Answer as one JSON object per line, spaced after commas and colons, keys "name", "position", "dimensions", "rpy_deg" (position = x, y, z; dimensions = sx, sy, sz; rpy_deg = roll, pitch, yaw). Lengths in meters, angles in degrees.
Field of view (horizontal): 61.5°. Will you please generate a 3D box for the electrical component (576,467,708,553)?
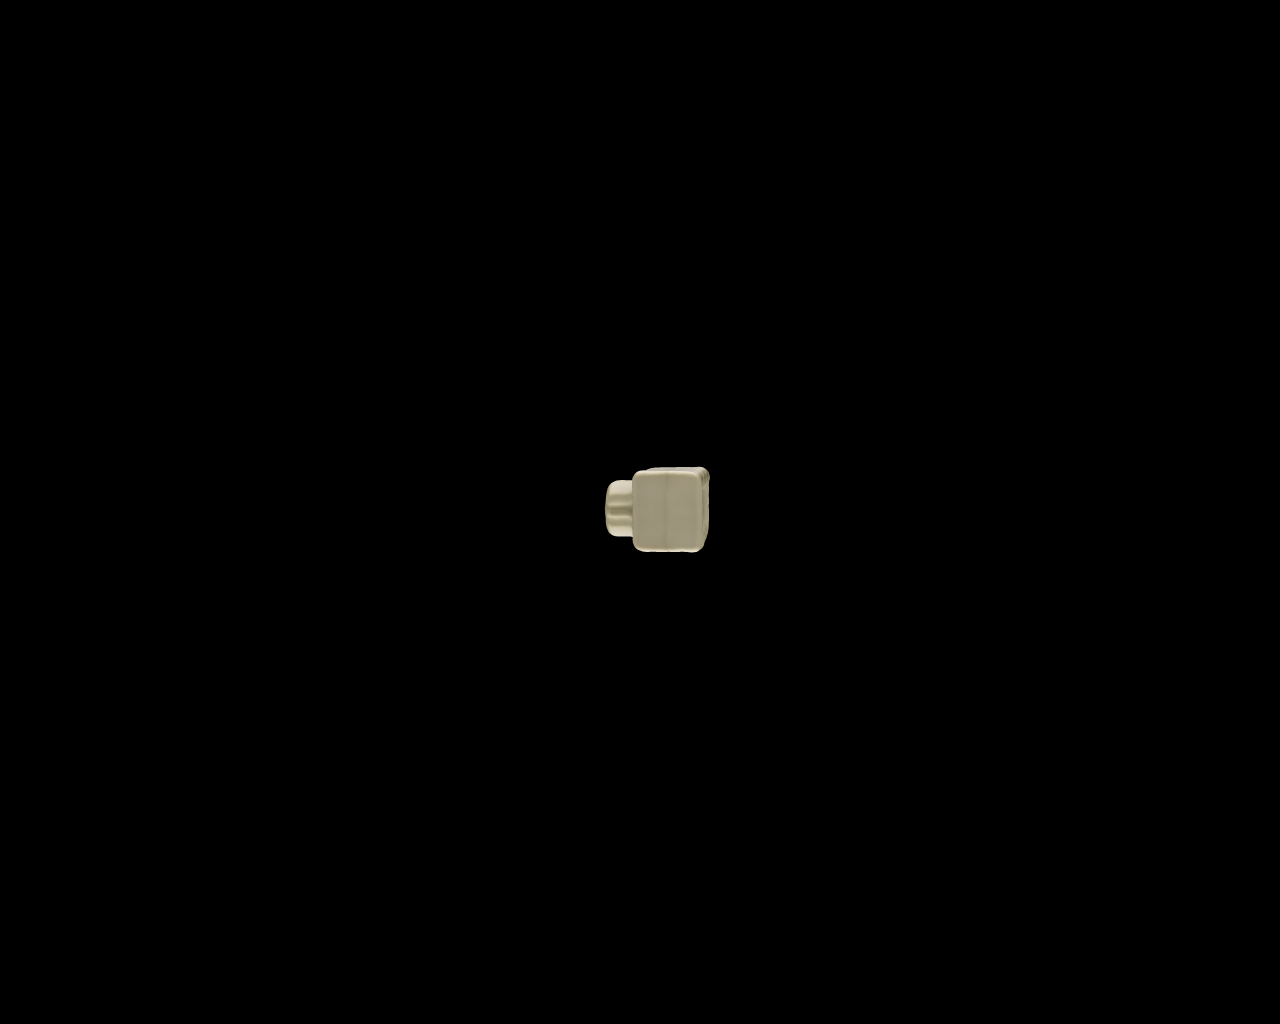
{"name": "electrical component", "position": [0.001, -0.003, 0.650], "dimensions": [0.077, 0.047, 0.066], "rpy_deg": [1, 5, 7]}
